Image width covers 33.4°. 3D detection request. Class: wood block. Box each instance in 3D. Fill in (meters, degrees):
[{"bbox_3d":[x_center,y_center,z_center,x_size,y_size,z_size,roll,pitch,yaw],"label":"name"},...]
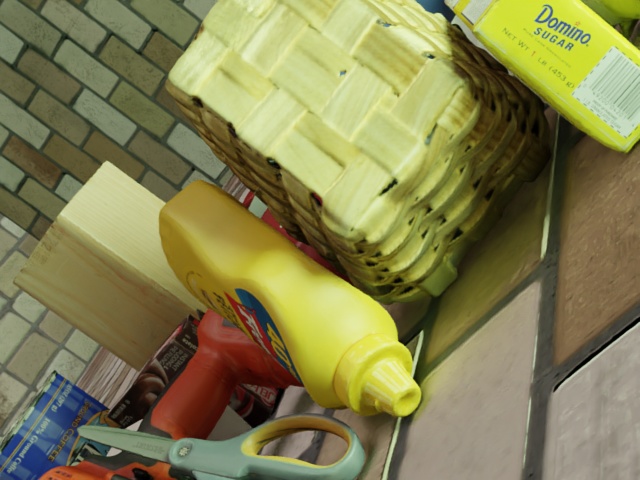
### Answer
[{"bbox_3d":[-0.122,0.046,0.848,0.090,0.206,0.090,-48,10,33],"label":"wood block"}]

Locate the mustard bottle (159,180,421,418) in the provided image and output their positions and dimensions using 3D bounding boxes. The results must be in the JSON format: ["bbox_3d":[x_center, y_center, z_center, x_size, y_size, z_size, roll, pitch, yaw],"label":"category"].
[{"bbox_3d":[-0.013,0.039,0.575,0.058,0.096,0.192,-40,42,-15],"label":"mustard bottle"}]

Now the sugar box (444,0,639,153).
[{"bbox_3d":[0.117,-0.105,0.555,0.048,0.093,0.176,-50,10,17],"label":"sugar box"}]

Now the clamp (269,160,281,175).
[{"bbox_3d":[0.043,-0.095,0.810,0.165,0.036,0.209,-23,5,21],"label":"clamp"}]

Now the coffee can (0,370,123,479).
[{"bbox_3d":[-0.184,0.184,0.845,0.103,0.140,0.103,-52,9,11],"label":"coffee can"}]

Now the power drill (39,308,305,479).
[{"bbox_3d":[-0.067,0.121,0.635,0.185,0.057,0.187,6,45,44],"label":"power drill"}]

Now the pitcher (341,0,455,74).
[{"bbox_3d":[0.054,-0.184,0.966,0.144,0.149,0.243,11,-66,-51],"label":"pitcher"}]

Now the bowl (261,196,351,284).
[{"bbox_3d":[-0.005,0.001,0.780,0.162,0.055,0.162,-41,27,26],"label":"bowl"}]

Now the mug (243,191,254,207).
[{"bbox_3d":[-0.032,-0.034,1.092,0.117,0.081,0.093,-50,9,20],"label":"mug"}]

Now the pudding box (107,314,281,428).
[{"bbox_3d":[-0.094,0.119,0.799,0.114,0.090,0.039,-47,9,39],"label":"pudding box"}]

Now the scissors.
[{"bbox_3d":[-0.070,0.130,0.561,0.202,0.016,0.096,-11,42,30],"label":"scissors"}]
